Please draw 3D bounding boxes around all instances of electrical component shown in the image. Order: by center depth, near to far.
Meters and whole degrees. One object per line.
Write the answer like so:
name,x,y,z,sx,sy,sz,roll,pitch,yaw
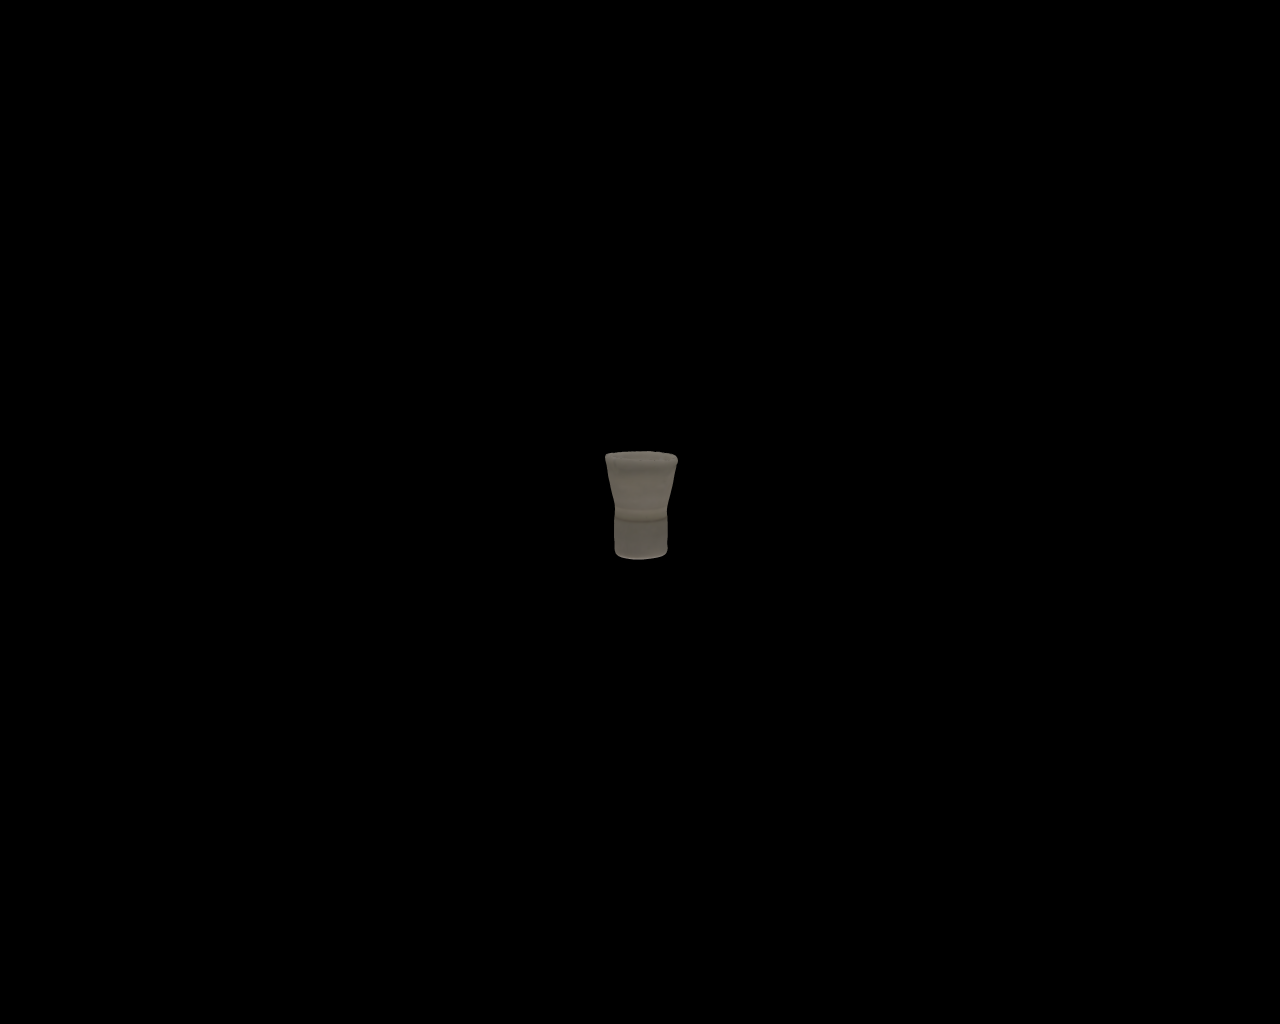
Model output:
electrical component,0.001,-0.003,0.650,0.044,0.065,0.044,0,10,0
